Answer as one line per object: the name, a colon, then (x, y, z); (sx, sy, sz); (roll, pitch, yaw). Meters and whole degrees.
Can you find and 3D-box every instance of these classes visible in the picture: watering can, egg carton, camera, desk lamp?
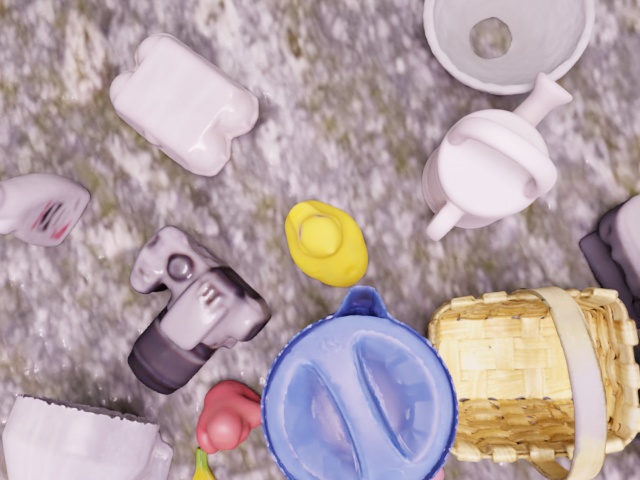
watering can: (0.158, -0.075, 0.527); (0.101, 0.194, 0.173); (17, 88, 4)
egg carton: (-0.144, -0.142, 0.605); (0.150, 0.069, 0.107); (36, 89, 4)
camera: (-0.143, 0.077, 0.578); (0.143, 0.101, 0.137); (41, 89, 4)
desk lamp: (-0.208, 0.227, 0.516); (0.118, 0.213, 0.203); (12, 87, 3)

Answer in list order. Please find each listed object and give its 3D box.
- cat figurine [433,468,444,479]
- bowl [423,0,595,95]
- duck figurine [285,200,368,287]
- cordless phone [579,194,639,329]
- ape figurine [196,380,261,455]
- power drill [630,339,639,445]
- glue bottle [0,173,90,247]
cat figurine: (0.083, 0.281, 0.549); (0.067, 0.118, 0.128); (16, 88, 3)
bowl: (0.187, -0.223, 0.594); (0.167, 0.075, 0.167); (0, 87, 2)
duck figurine: (0.005, 0.002, 0.583); (0.077, 0.086, 0.104); (-40, 86, 0)
cordless phone: (0.331, 0.026, 0.519); (0.094, 0.185, 0.147); (-30, 86, 1)
ape figurine: (-0.091, 0.183, 0.574); (0.078, 0.092, 0.076); (-11, 86, 2)
power drill: (0.309, 0.143, 0.502); (0.075, 0.208, 0.230); (-20, 86, 1)
glue bottle: (-0.288, -0.034, 0.553); (0.037, 0.173, 0.078); (29, 88, 4)
